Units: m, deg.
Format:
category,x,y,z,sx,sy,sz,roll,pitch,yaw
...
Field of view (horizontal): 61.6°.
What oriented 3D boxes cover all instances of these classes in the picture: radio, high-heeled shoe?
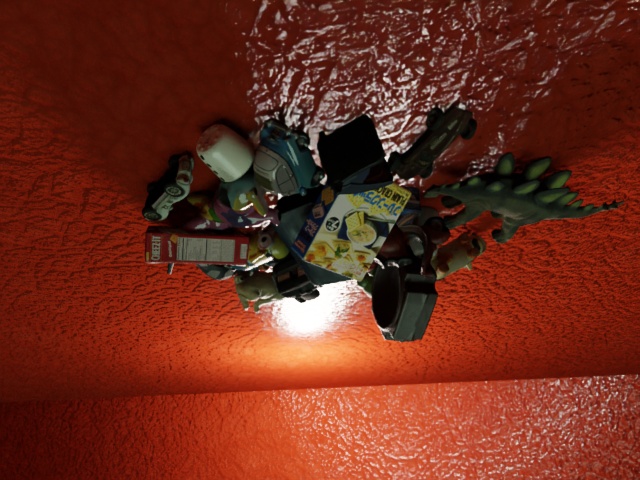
category,x,y,z,sx,sy,sz,roll,pitch,yaw
radio,-0.002,-0.004,1.190,0.131,0.073,0.229,-16,123,27
high-heeled shoe,-0.284,0.024,1.360,0.248,0.086,0.145,-3,127,-40

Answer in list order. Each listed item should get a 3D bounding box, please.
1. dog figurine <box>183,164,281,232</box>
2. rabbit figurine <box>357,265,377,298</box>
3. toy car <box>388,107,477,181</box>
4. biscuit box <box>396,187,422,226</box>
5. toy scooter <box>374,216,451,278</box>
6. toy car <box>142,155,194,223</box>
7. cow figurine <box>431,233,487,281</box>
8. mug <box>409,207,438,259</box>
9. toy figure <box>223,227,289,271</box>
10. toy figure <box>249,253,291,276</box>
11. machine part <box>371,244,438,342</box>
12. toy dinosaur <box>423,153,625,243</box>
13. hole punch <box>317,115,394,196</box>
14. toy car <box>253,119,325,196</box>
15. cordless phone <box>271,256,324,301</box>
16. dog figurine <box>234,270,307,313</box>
category,x,y,z,sx,sy,sz,roll,pitch,yaw
dog figurine,-0.193,-0.078,1.088,0.219,0.108,0.191,-8,157,18
rabbit figurine,0.186,0.072,1.442,0.159,0.121,0.170,23,126,-28
toy car,0.205,-0.171,0.992,0.089,0.053,0.202,13,151,-21
biscuit box,0.157,-0.045,1.226,0.063,0.059,0.202,7,152,-17
toy scooter,0.188,0.021,1.144,0.184,0.135,0.075,-5,154,11
toy car,-0.302,-0.099,1.073,0.056,0.073,0.202,21,146,-31
cow figurine,0.336,0.042,1.335,0.195,0.085,0.127,-24,163,-24
mug,0.237,-0.017,1.236,0.081,0.107,0.109,-11,154,15
toy figure,-0.156,0.026,1.328,0.180,0.082,0.089,-26,156,31
toy figure,-0.133,0.049,1.391,0.155,0.064,0.057,-15,162,22
machine part,0.195,0.127,1.293,0.087,0.201,0.201,7,118,-15
toy dinosaur,0.425,-0.081,1.131,0.471,0.105,0.198,6,149,-24
hole punch,0.064,-0.142,0.961,0.116,0.142,0.092,-24,152,15
toy car,-0.067,-0.132,0.958,0.109,0.103,0.161,31,162,25
cordless phone,-0.024,0.108,1.377,0.147,0.089,0.184,-26,146,17
dog figurine,-0.121,0.120,1.475,0.191,0.121,0.172,-14,162,18
